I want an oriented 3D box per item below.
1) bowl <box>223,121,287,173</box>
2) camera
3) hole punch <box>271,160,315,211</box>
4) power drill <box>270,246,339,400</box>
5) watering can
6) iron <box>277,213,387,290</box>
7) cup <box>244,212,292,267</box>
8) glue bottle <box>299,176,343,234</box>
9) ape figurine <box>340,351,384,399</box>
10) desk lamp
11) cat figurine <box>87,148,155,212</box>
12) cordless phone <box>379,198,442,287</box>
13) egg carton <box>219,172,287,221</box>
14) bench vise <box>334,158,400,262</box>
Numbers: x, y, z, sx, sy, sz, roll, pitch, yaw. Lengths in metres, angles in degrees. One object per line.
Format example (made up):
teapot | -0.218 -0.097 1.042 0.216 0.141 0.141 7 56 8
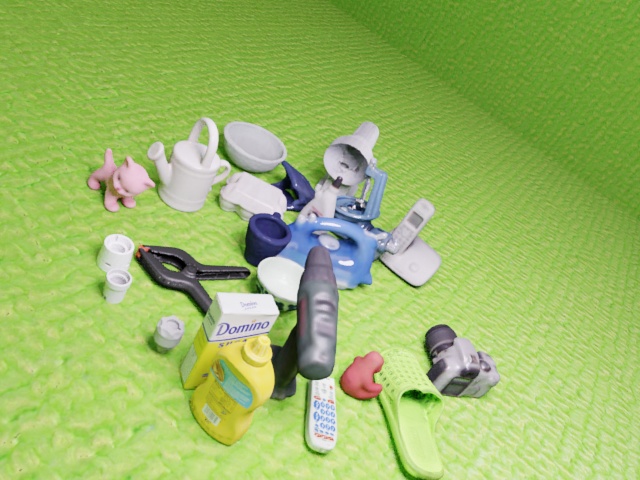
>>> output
bowl | -0.171 -0.219 1.425 0.168 0.074 0.167 21 34 -15
camera | 0.281 0.237 1.166 0.143 0.100 0.136 14 37 -25
hole punch | -0.055 -0.130 1.388 0.101 0.091 0.108 5 41 -34
power drill | -0.033 0.148 0.930 0.076 0.208 0.229 17 35 -20
watering can | -0.260 -0.159 1.164 0.100 0.194 0.173 43 35 18
iron | 0.011 0.004 1.217 0.259 0.141 0.118 18 35 -20
cup | -0.113 0.000 1.166 0.092 0.095 0.118 26 33 -7
glue bottle | 0.007 -0.076 1.291 0.078 0.173 0.037 39 34 12
ape figurine | 0.083 0.234 1.018 0.076 0.092 0.077 11 38 -28
desk lamp | 0.071 -0.193 1.460 0.118 0.213 0.203 31 33 0
cat figurine | -0.376 -0.120 1.091 0.127 0.117 0.067 45 35 20
cordless phone | 0.235 0.005 1.357 0.147 0.185 0.094 38 34 11
egg carton | -0.147 -0.088 1.277 0.150 0.069 0.107 26 33 -9
bench vise | 0.120 -0.067 1.328 0.207 0.219 0.122 35 33 6
